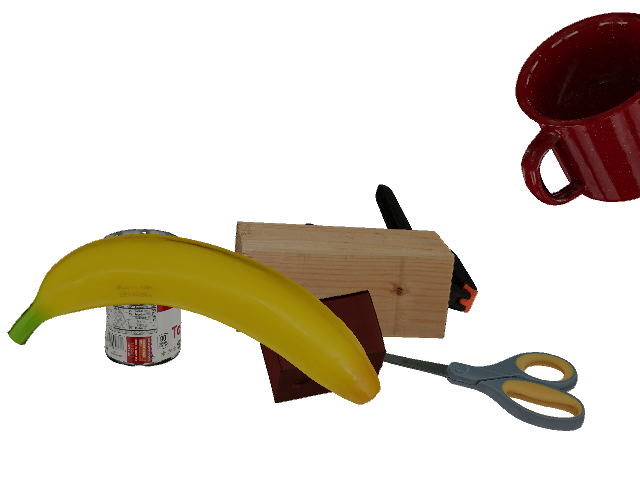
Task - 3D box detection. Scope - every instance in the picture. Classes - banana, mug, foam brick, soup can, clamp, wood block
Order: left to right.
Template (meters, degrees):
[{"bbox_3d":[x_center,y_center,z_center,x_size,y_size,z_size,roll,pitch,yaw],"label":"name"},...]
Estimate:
[{"bbox_3d":[-0.153,0.049,0.916,0.068,0.102,0.068,2,20,-1],"label":"soup can"},{"bbox_3d":[-0.061,0.035,0.562,0.198,0.070,0.037,10,12,3],"label":"banana"},{"bbox_3d":[0.001,0.075,0.754,0.078,0.051,0.053,-10,-33,-14],"label":"foam brick"},{"bbox_3d":[0.018,0.039,1.064,0.206,0.091,0.090,3,16,-9],"label":"wood block"},{"bbox_3d":[0.088,0.017,1.244,0.164,0.036,0.210,-22,52,-39],"label":"clamp"},{"bbox_3d":[0.169,-0.069,0.650,0.093,0.117,0.081,31,-16,49],"label":"mug"}]

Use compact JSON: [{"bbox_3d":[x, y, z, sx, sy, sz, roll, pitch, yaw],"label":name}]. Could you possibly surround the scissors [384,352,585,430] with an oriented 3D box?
[{"bbox_3d":[0.133,0.107,0.915,0.202,0.016,0.096,21,34,21],"label":"scissors"}]
